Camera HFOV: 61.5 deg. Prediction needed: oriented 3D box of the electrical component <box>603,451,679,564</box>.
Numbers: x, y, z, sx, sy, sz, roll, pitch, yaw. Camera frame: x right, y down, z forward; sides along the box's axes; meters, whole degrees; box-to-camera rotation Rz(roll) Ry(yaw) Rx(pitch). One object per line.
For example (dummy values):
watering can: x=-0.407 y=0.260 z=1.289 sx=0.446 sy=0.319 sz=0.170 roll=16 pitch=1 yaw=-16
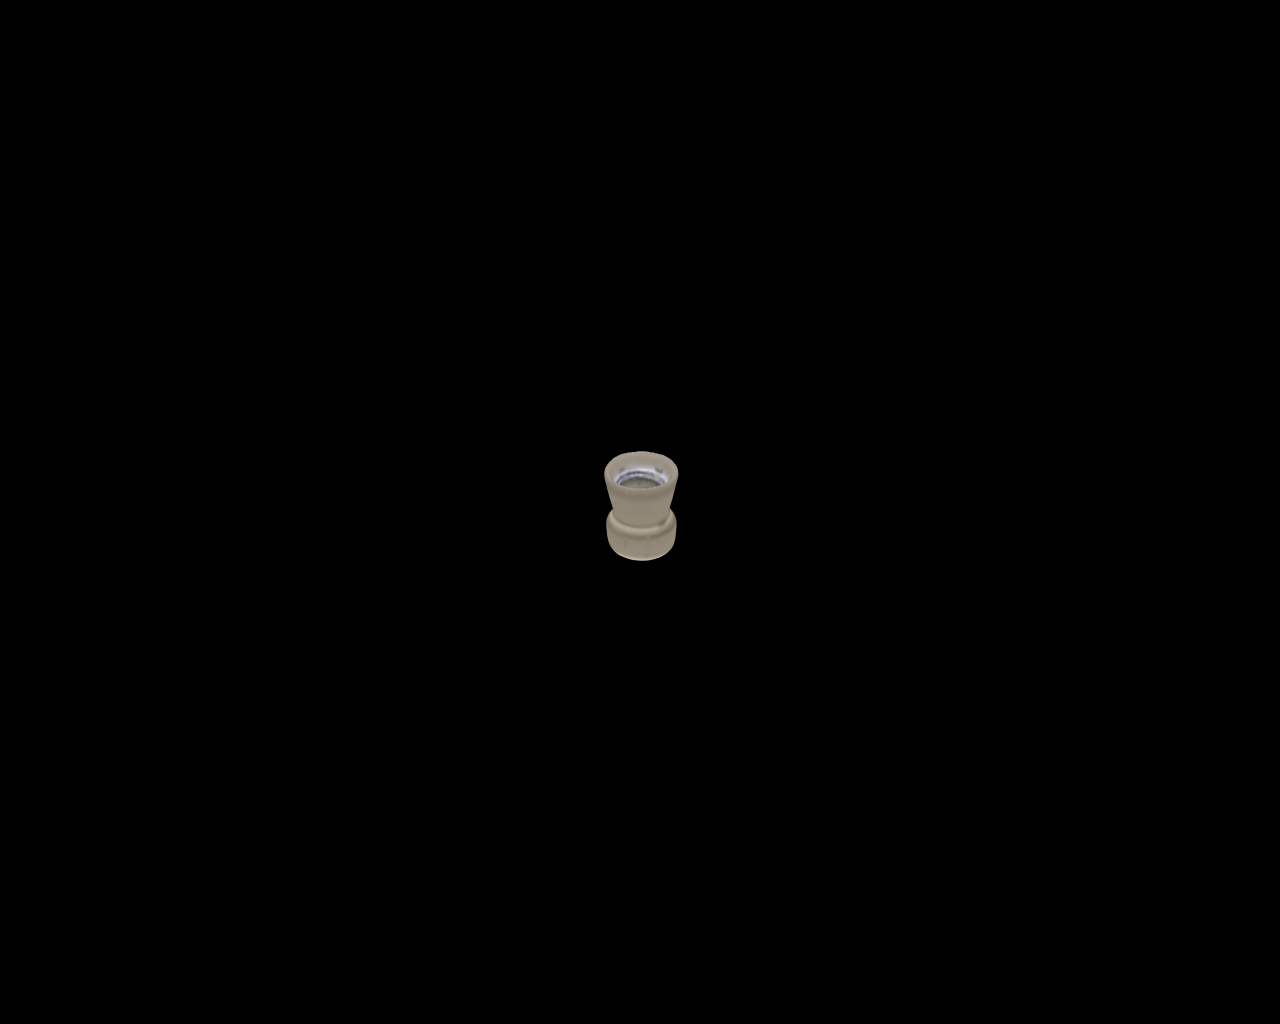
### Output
electrical component: x=0.001 y=-0.003 z=0.650 sx=0.045 sy=0.055 sz=0.045 roll=0 pitch=34 yaw=0
